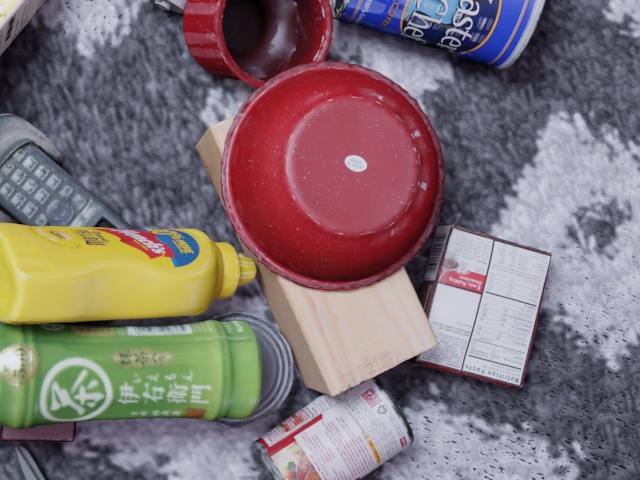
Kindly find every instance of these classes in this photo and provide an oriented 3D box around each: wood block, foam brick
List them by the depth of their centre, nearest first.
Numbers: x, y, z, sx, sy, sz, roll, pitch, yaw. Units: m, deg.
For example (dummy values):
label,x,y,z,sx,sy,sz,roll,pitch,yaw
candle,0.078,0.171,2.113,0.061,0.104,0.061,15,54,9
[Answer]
label,x,y,z,sx,sy,sz,roll,pitch,yaw
foam brick,-0.199,0.103,0.765,0.051,0.053,0.078,4,86,-11
wood block,-0.005,0.001,0.788,0.090,0.091,0.206,-25,92,-12

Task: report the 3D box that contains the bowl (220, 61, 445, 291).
label,x,y,z,sx,sy,sz,roll,pitch,yaw
bowl,0.016,-0.047,0.720,0.162,0.055,0.162,1,87,-13

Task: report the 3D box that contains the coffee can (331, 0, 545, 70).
label,x,y,z,sx,sy,sz,roll,pitch,yaw
coffee can,0.090,-0.198,0.810,0.140,0.103,0.103,15,85,-10

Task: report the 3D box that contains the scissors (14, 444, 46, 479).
label,x,y,z,sx,sy,sz,roll,pitch,yaw
scissors,-0.157,0.239,0.786,0.096,0.016,0.202,-11,90,-13

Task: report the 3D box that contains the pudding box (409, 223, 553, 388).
label,x,y,z,sx,sy,sz,roll,pitch,yaw
pudding box,0.125,0.052,0.838,0.090,0.039,0.113,16,86,-10

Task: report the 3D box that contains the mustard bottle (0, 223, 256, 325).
label,x,y,z,sx,sy,sz,roll,pitch,yaw
mustard bottle,-0.129,0.022,0.727,0.191,0.096,0.058,1,106,-35

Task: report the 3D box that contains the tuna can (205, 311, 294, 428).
label,x,y,z,sx,sy,sz,roll,pitch,yaw
tuna can,-0.064,0.096,0.801,0.086,0.034,0.086,1,87,-11

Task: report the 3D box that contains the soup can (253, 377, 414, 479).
label,x,y,z,sx,sy,sz,roll,pitch,yaw
soup can,0.010,0.151,0.796,0.102,0.068,0.068,-32,94,-11

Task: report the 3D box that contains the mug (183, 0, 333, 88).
label,x,y,z,sx,sy,sz,roll,pitch,yaw
mug,-0.042,-0.166,0.783,0.117,0.082,0.093,-50,119,-12
